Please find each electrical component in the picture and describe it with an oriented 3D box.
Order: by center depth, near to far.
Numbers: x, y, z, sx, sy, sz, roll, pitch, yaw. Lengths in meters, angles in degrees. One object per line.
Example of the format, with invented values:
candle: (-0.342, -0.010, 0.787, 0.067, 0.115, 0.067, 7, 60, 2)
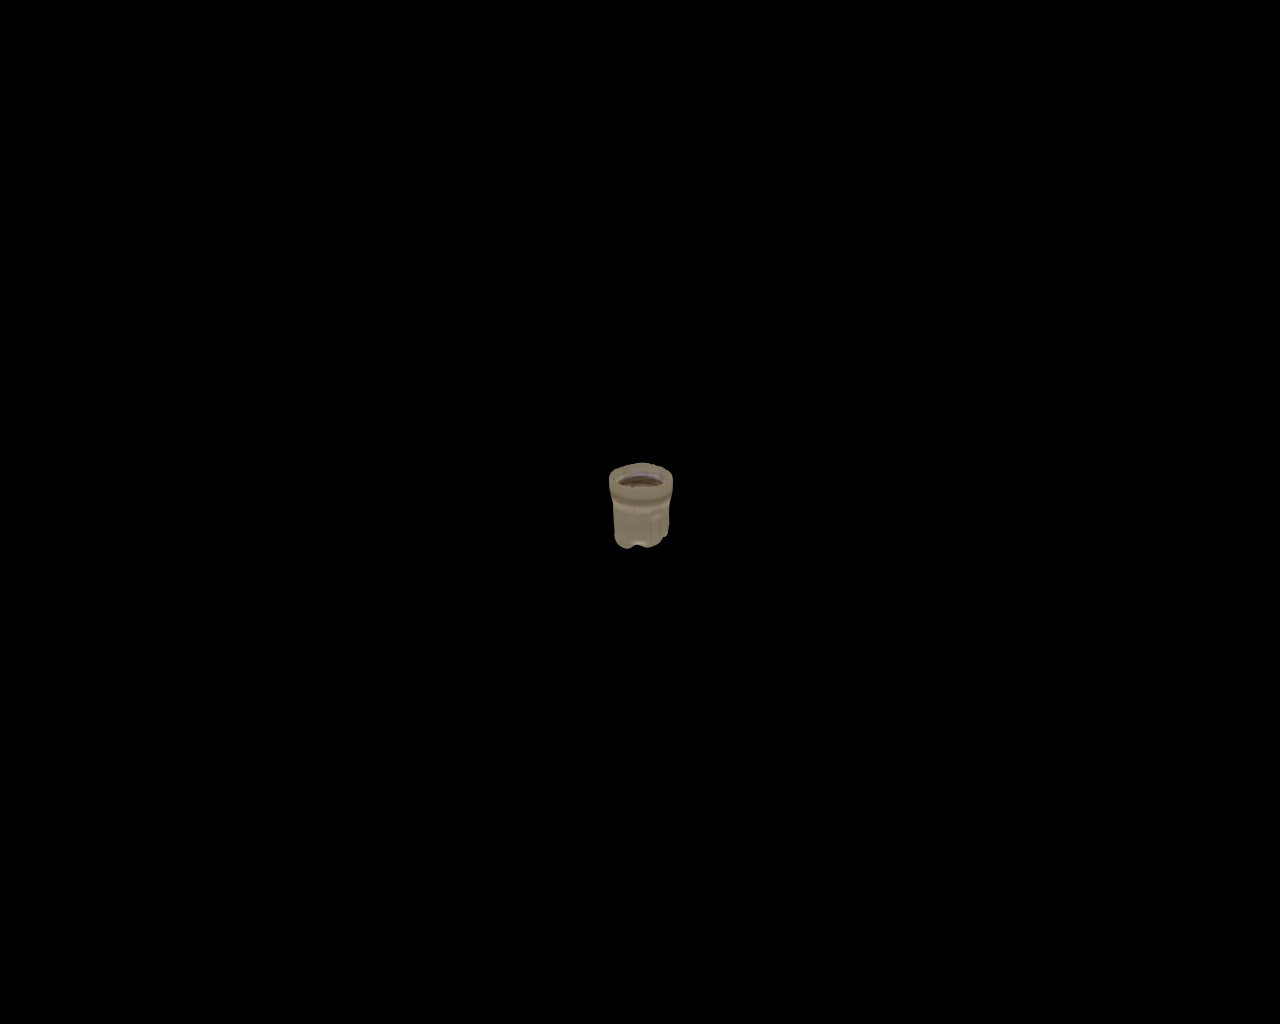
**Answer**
electrical component: (0.001, -0.003, 0.650, 0.040, 0.046, 0.040, 0, 27, 0)
